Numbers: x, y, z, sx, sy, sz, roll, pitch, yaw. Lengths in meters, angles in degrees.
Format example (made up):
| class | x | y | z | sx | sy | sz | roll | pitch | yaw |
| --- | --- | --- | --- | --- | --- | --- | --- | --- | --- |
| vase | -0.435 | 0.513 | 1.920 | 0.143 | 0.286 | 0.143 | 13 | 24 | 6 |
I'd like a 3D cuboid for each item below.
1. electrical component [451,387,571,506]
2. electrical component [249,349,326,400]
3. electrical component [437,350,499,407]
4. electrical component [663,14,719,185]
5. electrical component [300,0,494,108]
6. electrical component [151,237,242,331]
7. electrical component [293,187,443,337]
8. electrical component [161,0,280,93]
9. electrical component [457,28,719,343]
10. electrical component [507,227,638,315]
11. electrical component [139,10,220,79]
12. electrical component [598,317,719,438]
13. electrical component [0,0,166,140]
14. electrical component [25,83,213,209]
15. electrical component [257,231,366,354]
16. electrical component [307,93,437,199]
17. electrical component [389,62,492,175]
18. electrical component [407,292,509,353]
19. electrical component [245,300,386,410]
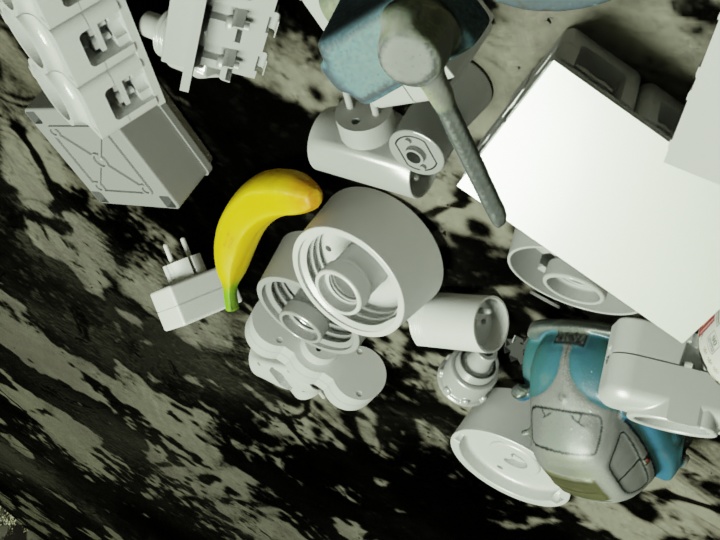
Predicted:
| class | x | y | z | sx | sy | sz | roll | pitch | yaw |
| --- | --- | --- | --- | --- | --- | --- | --- | --- | --- |
| electrical component | 0.138 | 0.142 | 0.903 | 0.108 | 0.060 | 0.108 | 25 | 151 | 15 |
| electrical component | -0.059 | 0.101 | 1.061 | 0.077 | 0.043 | 0.079 | 9 | 144 | 38 |
| electrical component | 0.092 | 0.078 | 0.867 | 0.048 | 0.048 | 0.062 | 31 | 146 | 4 |
| electrical component | 0.199 | -0.096 | 0.456 | 0.089 | 0.061 | 0.150 | 25 | 151 | 15 |
| electrical component | 0.020 | -0.142 | 0.568 | 0.061 | 0.061 | 0.096 | 0 | 138 | 46 |
| electrical component | -0.160 | 0.008 | 1.003 | 0.047 | 0.066 | 0.076 | -17 | 95 | 56 |
| electrical component | 0.000 | 0.000 | 0.793 | 0.108 | 0.060 | 0.108 | 24 | 138 | 24 |
| electrical component | -0.075 | -0.165 | 0.626 | 0.063 | 0.078 | 0.121 | 13 | 154 | -10 |
| electrical component | 0.143 | -0.046 | 0.574 | 0.150 | 0.061 | 0.089 | 35 | 126 | -3 |
| electrical component | 0.142 | -0.016 | 0.668 | 0.099 | 0.064 | 0.099 | 21 | 163 | 7 |
| electrical component | -0.117 | -0.154 | 0.713 | 0.062 | 0.043 | 0.043 | 24 | 151 | 20 |
| electrical component | 0.205 | 0.072 | 0.689 | 0.095 | 0.059 | 0.053 | 13 | 168 | 6 |
| electrical component | -0.199 | -0.171 | 0.721 | 0.089 | 0.062 | 0.150 | 43 | 160 | 32 |
| electrical component | -0.190 | -0.105 | 0.853 | 0.109 | 0.056 | 0.108 | 7 | 143 | 40 |
| electrical component | -0.035 | 0.026 | 0.896 | 0.108 | 0.060 | 0.108 | 25 | 151 | 15 |
| electrical component | 0.006 | -0.088 | 0.688 | 0.077 | 0.044 | 0.079 | 19 | 149 | 26 |
| electrical component | 0.044 | -0.087 | 0.624 | 0.044 | 0.065 | 0.044 | 22 | 148 | 14 |
| electrical component | 0.069 | 0.039 | 0.827 | 0.081 | 0.043 | 0.043 | 3 | 140 | 45 |
| electrical component | -0.037 | 0.069 | 0.976 | 0.138 | 0.052 | 0.073 | 34 | 152 | -1 |
